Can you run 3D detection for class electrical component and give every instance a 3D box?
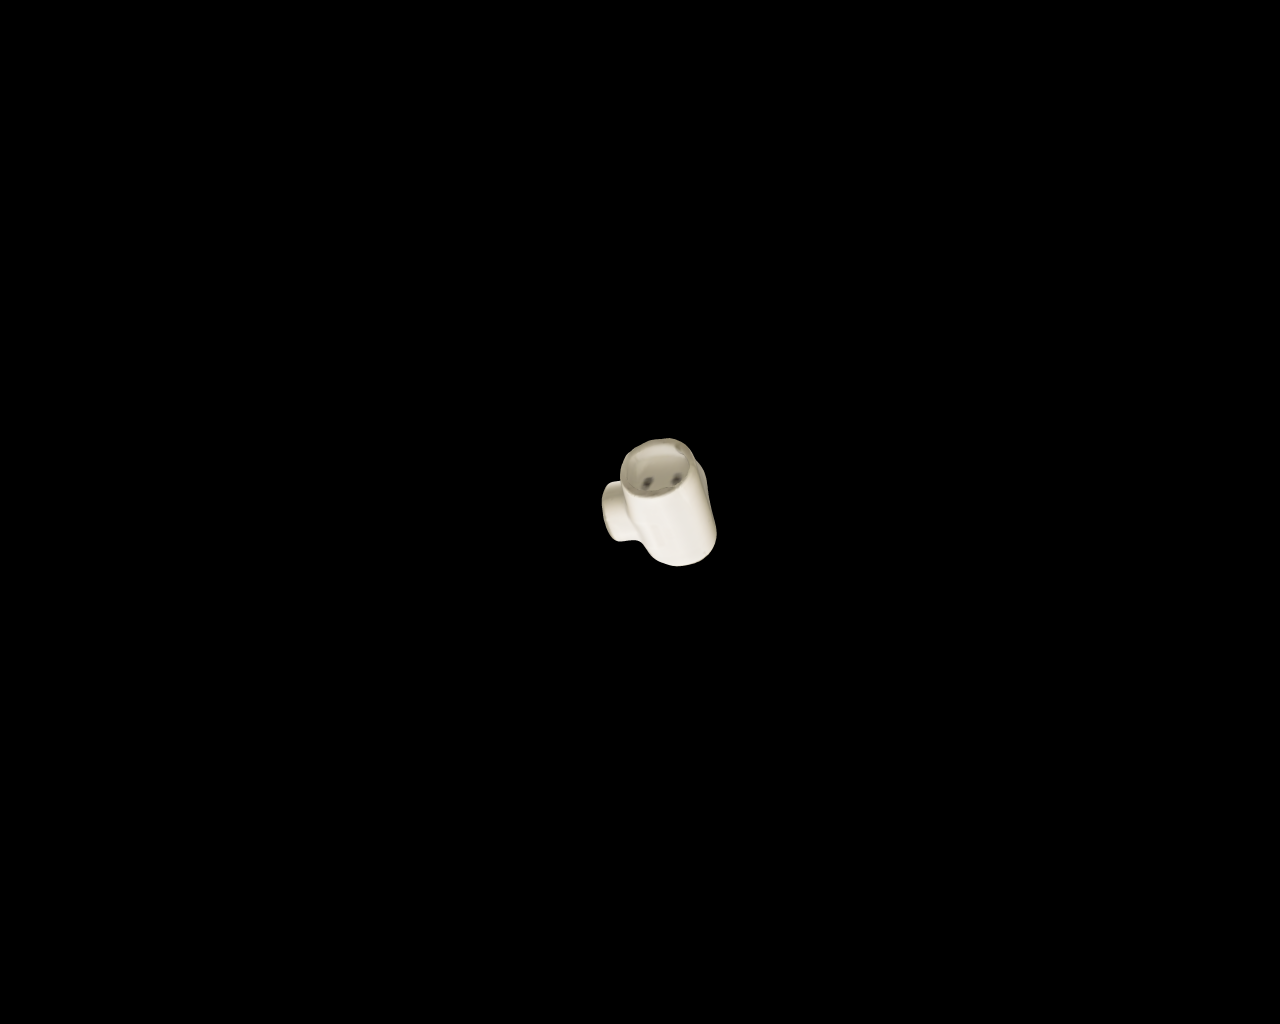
[{"bbox_3d":[0.001,-0.003,0.650,0.079,0.043,0.077,-8,-35,11],"label":"electrical component"}]
